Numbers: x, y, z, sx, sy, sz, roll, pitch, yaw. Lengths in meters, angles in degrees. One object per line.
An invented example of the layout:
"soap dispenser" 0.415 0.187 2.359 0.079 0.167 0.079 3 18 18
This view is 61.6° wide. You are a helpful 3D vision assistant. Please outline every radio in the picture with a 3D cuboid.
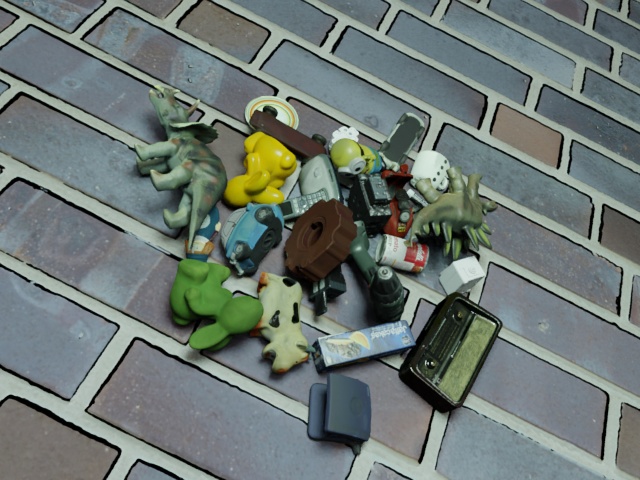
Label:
"radio" 0.270 0.226 1.115 0.131 0.073 0.229 36 58 5

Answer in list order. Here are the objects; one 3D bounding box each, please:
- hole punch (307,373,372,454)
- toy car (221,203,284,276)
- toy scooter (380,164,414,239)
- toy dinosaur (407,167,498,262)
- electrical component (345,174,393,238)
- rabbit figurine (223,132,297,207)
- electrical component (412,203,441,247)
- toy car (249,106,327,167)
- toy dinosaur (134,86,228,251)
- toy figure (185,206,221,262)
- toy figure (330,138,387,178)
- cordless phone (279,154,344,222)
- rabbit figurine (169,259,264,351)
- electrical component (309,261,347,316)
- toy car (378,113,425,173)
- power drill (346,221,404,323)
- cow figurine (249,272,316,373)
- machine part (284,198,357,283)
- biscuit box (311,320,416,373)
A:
"hole punch" 0.045 0.313 0.997 0.116 0.092 0.142 11 56 -14
"toy car" -0.151 -0.010 1.120 0.103 0.109 0.161 25 67 24
"toy scooter" 0.177 -0.097 1.233 0.075 0.135 0.184 3 63 -17
"toy dinosaur" 0.301 -0.058 1.198 0.471 0.105 0.198 -5 73 -48
"electrical component" 0.111 -0.083 1.206 0.058 0.134 0.115 -6 62 -20
"rabbit figurine" -0.132 -0.130 1.172 0.173 0.121 0.163 -40 41 -7
"electrical component" 0.246 -0.036 1.270 0.078 0.045 0.102 1 62 -14
"toy car" -0.075 -0.239 1.270 0.202 0.053 0.089 26 72 -17
"toy dinosaur" -0.263 -0.144 1.112 0.192 0.131 0.405 -23 61 -20
"toy figure" -0.246 -0.003 1.106 0.057 0.064 0.154 41 44 -43
"toy figure" 0.087 -0.185 1.247 0.089 0.082 0.180 46 25 19
"cordless phone" -0.046 -0.104 1.214 0.184 0.088 0.146 -14 65 -3
"rabbit figurine" -0.192 0.128 0.992 0.170 0.121 0.159 21 81 21
"electrical component" 0.016 0.099 1.106 0.047 0.075 0.119 18 51 -33
"toy car" 0.206 -0.250 1.373 0.073 0.056 0.202 35 60 -2
"power drill" 0.107 0.057 1.089 0.086 0.231 0.207 -31 54 -7
"cow figurine" -0.071 0.164 1.050 0.127 0.085 0.195 7 59 -5
"machine part" -0.002 -0.003 1.103 0.056 0.179 0.179 35 53 -31
"biscuit box" 0.088 0.211 1.078 0.203 0.062 0.059 -9 66 -20
